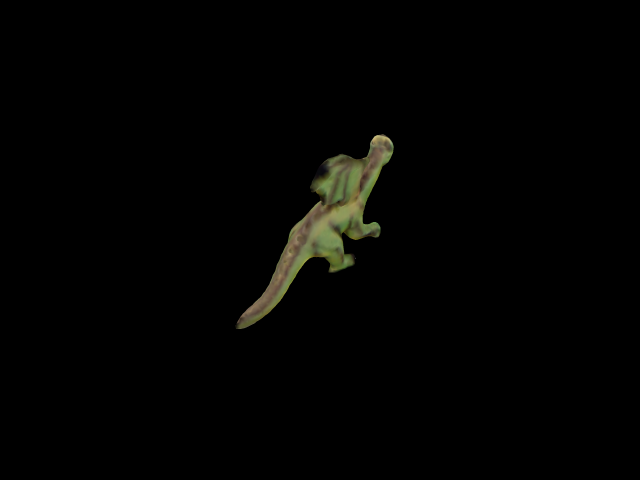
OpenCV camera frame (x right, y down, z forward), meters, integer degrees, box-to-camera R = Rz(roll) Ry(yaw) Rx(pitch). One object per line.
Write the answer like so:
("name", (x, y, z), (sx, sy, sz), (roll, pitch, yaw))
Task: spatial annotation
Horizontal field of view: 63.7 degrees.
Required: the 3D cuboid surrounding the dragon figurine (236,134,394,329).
("dragon figurine", (0.003, -0.043, 0.850), (0.123, 0.237, 0.417), (30, 55, 23))
